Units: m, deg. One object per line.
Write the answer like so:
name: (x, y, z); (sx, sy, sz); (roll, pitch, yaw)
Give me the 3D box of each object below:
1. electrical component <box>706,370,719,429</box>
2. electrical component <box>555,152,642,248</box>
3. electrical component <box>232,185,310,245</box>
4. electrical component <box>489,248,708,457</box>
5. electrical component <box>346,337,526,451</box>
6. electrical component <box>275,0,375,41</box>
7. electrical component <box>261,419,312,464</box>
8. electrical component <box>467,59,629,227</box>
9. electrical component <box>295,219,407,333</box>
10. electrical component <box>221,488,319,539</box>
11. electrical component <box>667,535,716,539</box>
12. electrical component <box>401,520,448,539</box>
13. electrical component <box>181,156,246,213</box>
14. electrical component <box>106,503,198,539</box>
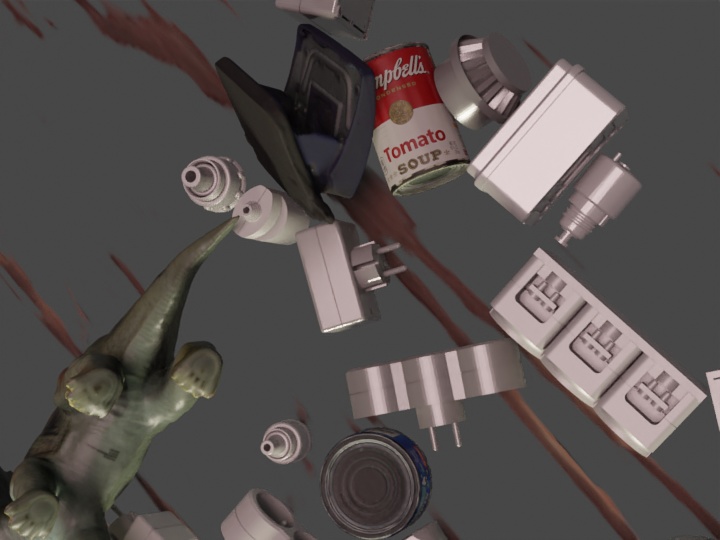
electrical component: (0.287, 0.083, 0.749); (0.081, 0.064, 0.042); (-13, 85, 18)
electrical component: (0.175, -0.050, 0.804); (0.040, 0.040, 0.078); (41, 100, 15)
electrical component: (-0.075, -0.044, 0.865); (0.043, 0.081, 0.043); (-1, 87, 18)
electrical component: (0.170, 0.058, 0.774); (0.150, 0.089, 0.061); (43, 101, 15)
electrical component: (0.060, 0.101, 0.828); (0.138, 0.052, 0.073); (-13, 82, 18)
electrical component: (-0.028, -0.225, 0.849); (0.061, 0.096, 0.061); (14, 93, 18)
electrical component: (-0.062, 0.139, 0.863); (0.035, 0.061, 0.035); (-1, 87, 18)
electrical component: (0.139, -0.093, 0.798); (0.057, 0.078, 0.113); (43, 101, 12)
electrical component: (0.000, 0.000, 0.856); (0.076, 0.047, 0.083); (-18, 82, 17)
electrical component: (-0.061, 0.249, 0.862); (0.138, 0.052, 0.073); (43, 101, 15)
electrical component: (0.236, 0.235, 0.758); (0.099, 0.064, 0.099); (-1, 87, 18)
electrical component: (0.046, 0.247, 0.831); (0.079, 0.044, 0.077); (-35, 78, 14)
electrical component: (-0.126, -0.074, 0.893); (0.048, 0.062, 0.048); (-1, 87, 18)
electrical component: (-0.191, 0.230, 0.909); (0.077, 0.047, 0.065); (37, 99, 24)
